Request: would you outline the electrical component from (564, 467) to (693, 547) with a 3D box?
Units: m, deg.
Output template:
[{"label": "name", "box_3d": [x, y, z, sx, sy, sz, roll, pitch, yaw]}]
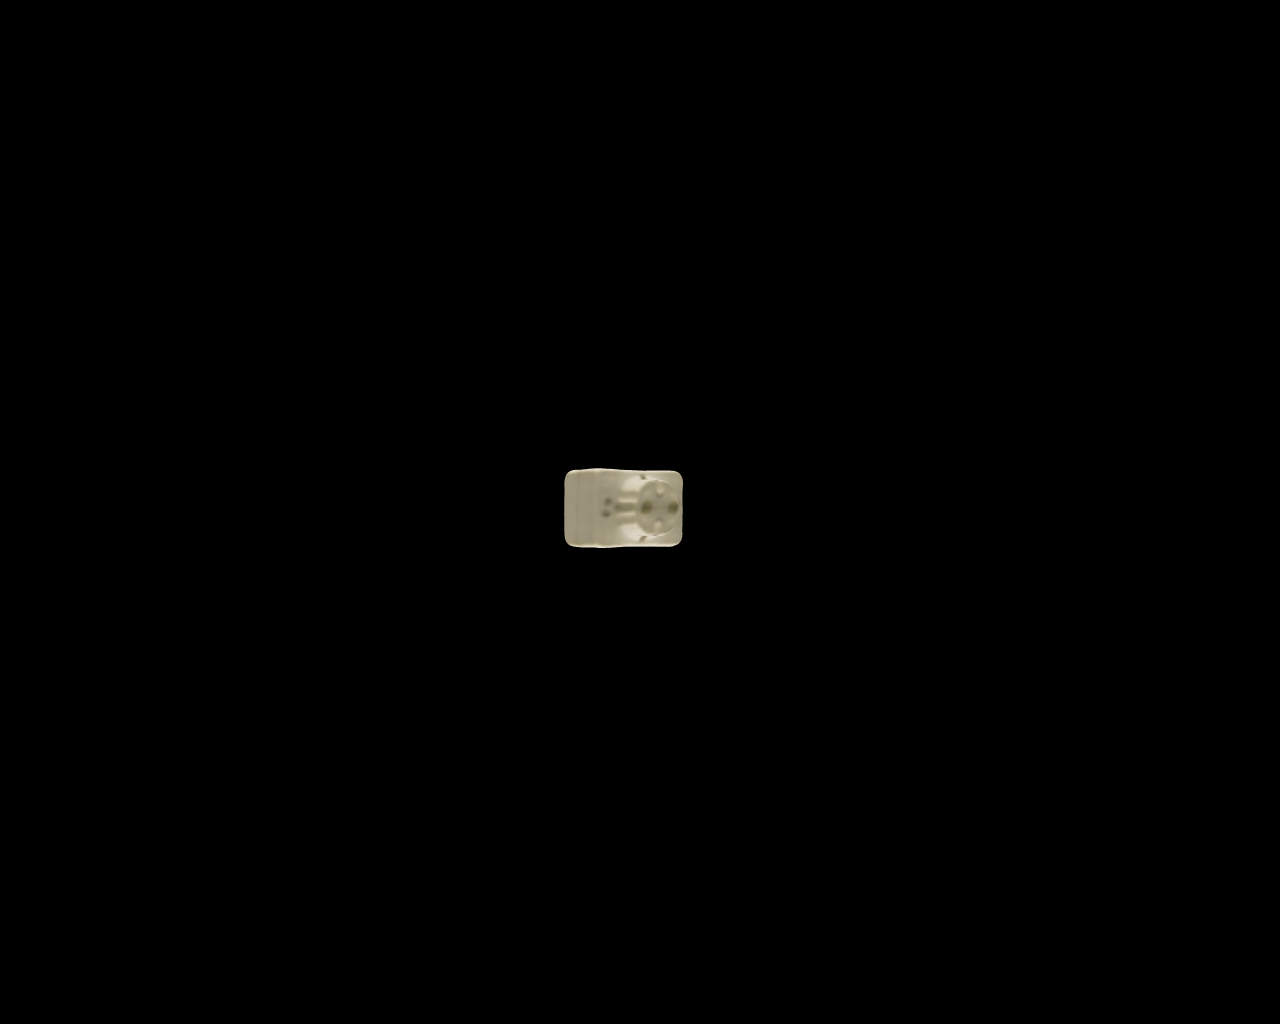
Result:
[{"label": "electrical component", "box_3d": [0.001, -0.003, 0.650, 0.066, 0.047, 0.076, 1, -2, -34]}]
